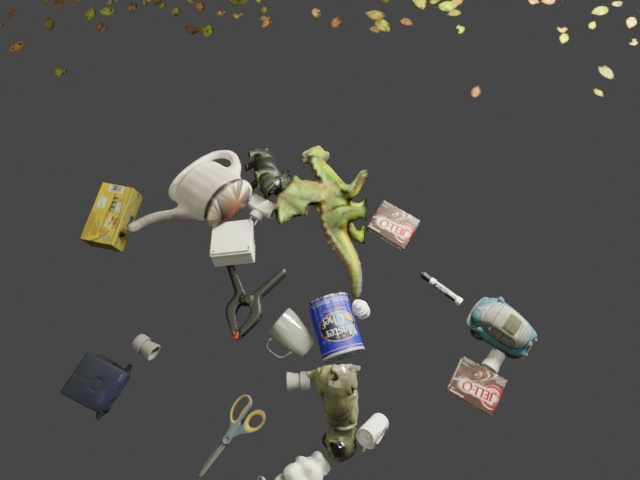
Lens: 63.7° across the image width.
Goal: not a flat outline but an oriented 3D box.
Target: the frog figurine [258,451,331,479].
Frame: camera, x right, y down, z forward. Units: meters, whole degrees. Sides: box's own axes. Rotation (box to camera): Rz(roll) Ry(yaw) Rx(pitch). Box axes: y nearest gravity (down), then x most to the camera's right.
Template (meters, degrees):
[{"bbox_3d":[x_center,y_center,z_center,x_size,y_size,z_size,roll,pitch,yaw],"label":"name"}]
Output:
[{"bbox_3d":[-0.044,0.541,1.110,0.160,0.123,0.136,-18,103,-12],"label":"frog figurine"}]

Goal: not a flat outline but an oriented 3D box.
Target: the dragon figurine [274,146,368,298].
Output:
[{"bbox_3d":[0.004,-0.066,1.321,0.243,0.120,0.418,6,67,-1],"label":"dragon figurine"}]

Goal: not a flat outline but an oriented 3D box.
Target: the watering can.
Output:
[{"bbox_3d":[-0.328,-0.104,1.363,0.227,0.102,0.352,30,68,32],"label":"watering can"}]
